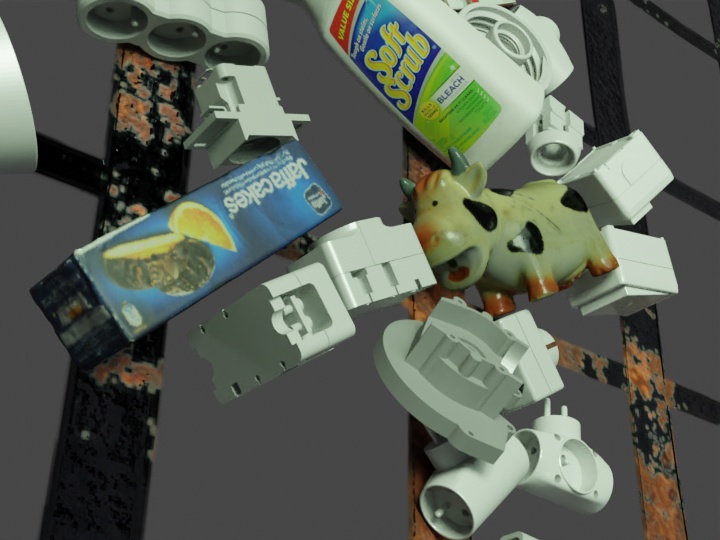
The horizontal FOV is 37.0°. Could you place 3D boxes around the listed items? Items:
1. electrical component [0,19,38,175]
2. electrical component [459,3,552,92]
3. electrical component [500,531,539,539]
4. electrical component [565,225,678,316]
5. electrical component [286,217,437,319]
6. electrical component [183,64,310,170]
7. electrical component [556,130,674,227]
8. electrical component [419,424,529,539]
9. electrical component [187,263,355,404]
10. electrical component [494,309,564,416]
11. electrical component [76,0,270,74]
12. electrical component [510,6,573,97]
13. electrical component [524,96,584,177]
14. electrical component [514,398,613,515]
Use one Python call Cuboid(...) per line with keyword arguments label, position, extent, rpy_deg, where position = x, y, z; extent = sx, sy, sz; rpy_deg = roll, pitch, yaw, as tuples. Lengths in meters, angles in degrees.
Cuboid(label="electrical component", position=(-0.210, -0.098, 0.582), extent=(0.064, 0.099, 0.099), rpy_deg=(-14, 77, -38))
Cuboid(label="electrical component", position=(0.115, -0.180, 0.925), extent=(0.108, 0.060, 0.108), rpy_deg=(16, 54, -24))
Cuboid(label="electrical component", position=(0.120, 0.224, 0.726), extent=(0.057, 0.058, 0.078), rpy_deg=(28, 51, -24))
Cuboid(label="electrical component", position=(0.230, 0.007, 0.937), extent=(0.096, 0.062, 0.061), rpy_deg=(9, 62, -38))
Cuboid(label="electrical component", position=(0.000, 0.000, 0.746), extent=(0.089, 0.050, 0.055), rpy_deg=(-15, 78, -45))
Cuboid(label="electrical component", position=(-0.081, -0.106, 0.738), extent=(0.081, 0.042, 0.063), rpy_deg=(-6, 68, -44))
Cuboid(label="electrical component", position=(0.223, -0.075, 0.958), extent=(0.062, 0.096, 0.061), rpy_deg=(-41, 97, -16))
Cuboid(label="electrical component", position=(0.070, 0.131, 0.740), extent=(0.077, 0.044, 0.079), rpy_deg=(-33, 91, -46))
Cuboid(label="electrical component", position=(-0.052, 0.037, 0.651), extent=(0.056, 0.089, 0.050), rpy_deg=(-23, 83, -46))
Cuboid(label="electrical component", position=(0.126, 0.067, 0.823), extent=(0.077, 0.047, 0.065), rpy_deg=(-16, 79, -46))
Cuboid(label="electrical component", position=(-0.127, -0.187, 0.733), extent=(0.138, 0.052, 0.073), rpy_deg=(11, 60, -36))
Cuboid(label="electrical component", position=(0.165, -0.213, 1.012), extent=(0.077, 0.043, 0.079), rpy_deg=(46, 45, -12))
Cuboid(label="electrical component", position=(0.174, -0.117, 0.968), extent=(0.066, 0.048, 0.055), rpy_deg=(32, 42, -24))
Cuboid(label="electrical component", position=(0.148, 0.135, 0.807), extent=(0.077, 0.044, 0.079), rpy_deg=(26, 53, -29))
